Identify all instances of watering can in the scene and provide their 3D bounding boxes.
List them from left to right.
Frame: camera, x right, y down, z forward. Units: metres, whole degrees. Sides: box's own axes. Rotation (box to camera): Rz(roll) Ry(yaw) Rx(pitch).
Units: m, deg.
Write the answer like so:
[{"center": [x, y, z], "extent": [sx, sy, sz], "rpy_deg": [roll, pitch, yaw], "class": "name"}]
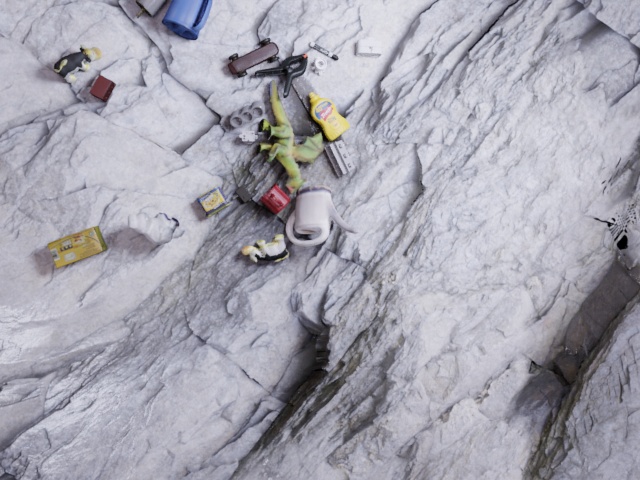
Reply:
[{"center": [0.006, -0.093, 1.850], "extent": [0.346, 0.227, 0.103], "rpy_deg": [-9, -17, 41], "class": "watering can"}]

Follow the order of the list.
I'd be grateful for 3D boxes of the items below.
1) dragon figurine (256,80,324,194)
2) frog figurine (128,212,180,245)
[{"center": [-0.100, -0.379, 1.925], "extent": [0.242, 0.412, 0.122], "rpy_deg": [10, -6, -25], "class": "dragon figurine"}, {"center": [-0.600, -0.039, 1.818], "extent": [0.139, 0.120, 0.160], "rpy_deg": [43, 31, 25], "class": "frog figurine"}]
